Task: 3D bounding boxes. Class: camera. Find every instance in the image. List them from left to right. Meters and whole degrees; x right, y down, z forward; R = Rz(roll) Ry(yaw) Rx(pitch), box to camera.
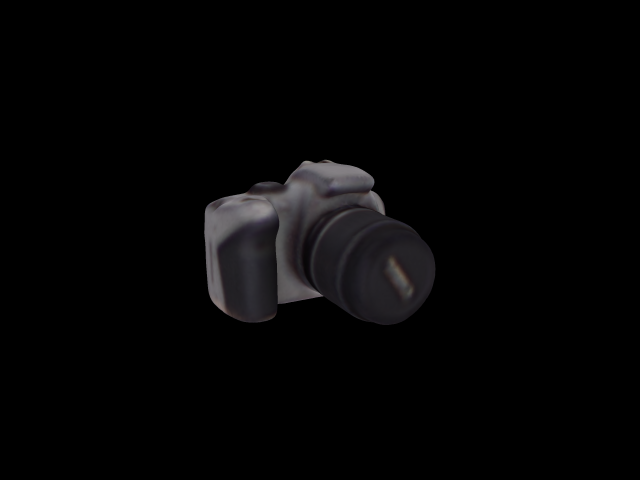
[{"bbox_3d":[0.004,0.001,0.400,0.143,0.101,0.136,-8,18,-26],"label":"camera"}]
